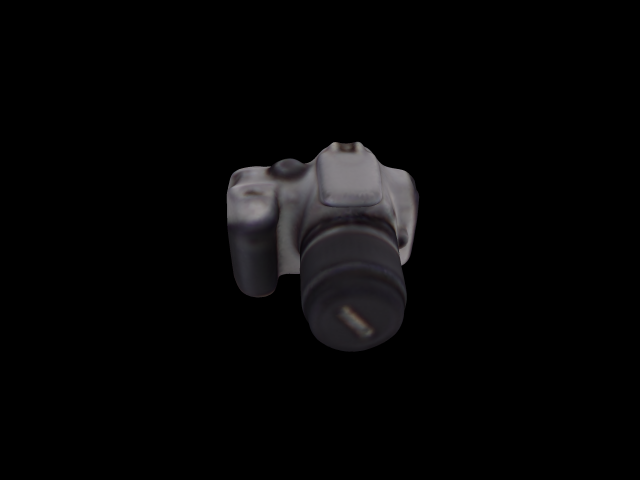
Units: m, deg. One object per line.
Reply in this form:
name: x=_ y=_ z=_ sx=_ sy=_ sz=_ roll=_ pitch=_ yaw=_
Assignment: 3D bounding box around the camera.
camera: x=0.004 y=0.001 z=0.400 sx=0.143 sy=0.101 sz=0.136 roll=-2 pitch=40 yaw=-2
